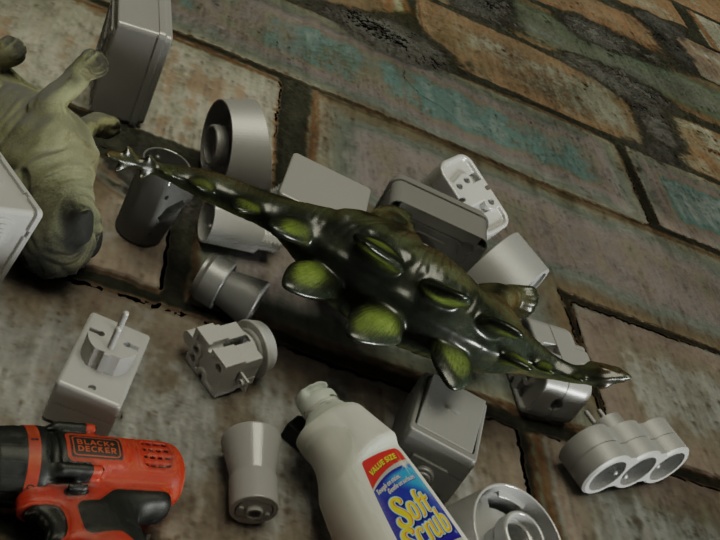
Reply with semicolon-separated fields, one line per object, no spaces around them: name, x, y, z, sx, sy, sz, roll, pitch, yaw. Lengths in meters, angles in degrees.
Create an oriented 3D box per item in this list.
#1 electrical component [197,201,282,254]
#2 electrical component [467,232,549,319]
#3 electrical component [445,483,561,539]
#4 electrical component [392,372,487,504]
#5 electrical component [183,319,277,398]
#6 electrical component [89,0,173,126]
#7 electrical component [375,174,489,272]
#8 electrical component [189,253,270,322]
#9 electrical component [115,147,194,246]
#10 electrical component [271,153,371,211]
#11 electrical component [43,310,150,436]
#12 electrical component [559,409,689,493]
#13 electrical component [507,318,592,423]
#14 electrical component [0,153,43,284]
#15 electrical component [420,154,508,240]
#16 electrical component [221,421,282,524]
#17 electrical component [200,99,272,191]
electrical component;-0.105;-0.039;0.995;0.081;0.043;0.043;12;36;-27
electrical component;0.138;0.022;1.054;0.060;0.108;0.108;46;34;12
electrical component;0.104;0.213;0.818;0.099;0.064;0.099;25;42;-25
electrical component;0.061;0.136;0.870;0.062;0.061;0.096;28;31;-3
electrical component;-0.100;0.066;0.851;0.055;0.048;0.066;-15;53;-40
electrical component;-0.232;-0.221;1.084;0.056;0.108;0.108;13;36;-22
electrical component;0.068;-0.039;1.104;0.113;0.078;0.057;24;33;-10
electrical component;-0.111;0.016;0.911;0.055;0.045;0.045;30;32;0
electrical component;-0.172;-0.070;0.950;0.043;0.077;0.079;36;32;10
electrical component;-0.043;-0.061;1.071;0.100;0.048;0.099;25;32;-8
electrical component;-0.180;0.062;0.761;0.047;0.075;0.083;24;32;-10
electrical component;0.235;0.157;0.993;0.138;0.052;0.073;1;42;-39
electrical component;0.181;0.097;1.031;0.059;0.053;0.095;17;34;-21
electrical component;-0.292;-0.039;0.790;0.099;0.099;0.048;48;23;26
electrical component;0.109;-0.070;1.184;0.054;0.059;0.095;-27;82;-42
electrical component;-0.076;0.146;0.763;0.044;0.044;0.065;16;39;-22
electrical component;-0.117;-0.118;1.049;0.064;0.099;0.099;3;41;-28
